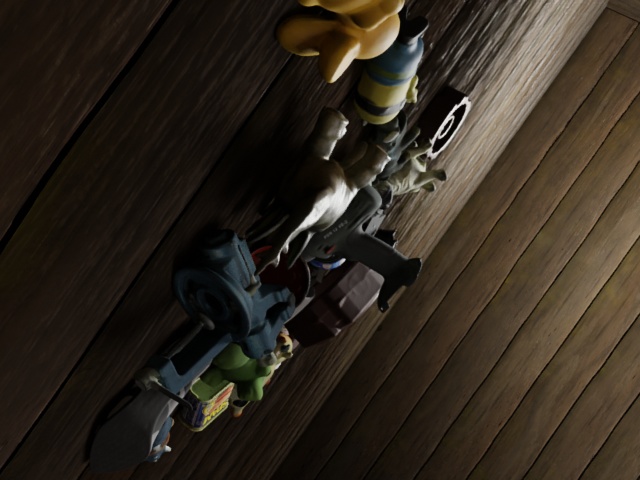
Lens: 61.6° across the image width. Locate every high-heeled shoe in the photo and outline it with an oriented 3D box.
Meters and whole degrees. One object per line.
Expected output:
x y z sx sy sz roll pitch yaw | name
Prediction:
-0.253 0.232 0.803 0.249 0.086 0.145 -41 -161 17 | high-heeled shoe

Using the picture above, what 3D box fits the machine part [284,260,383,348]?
0.032 0.122 1.105 0.201 0.087 0.201 -42 -177 -36 | machine part

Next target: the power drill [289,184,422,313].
0.049 0.028 0.903 0.232 0.207 0.086 -48 -175 22 | power drill

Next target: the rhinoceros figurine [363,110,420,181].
0.116 -0.178 0.973 0.112 0.073 0.190 -39 162 -12 | rhinoceros figurine

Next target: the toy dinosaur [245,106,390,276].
-0.007 -0.060 0.689 0.198 0.105 0.471 -53 -179 9 | toy dinosaur

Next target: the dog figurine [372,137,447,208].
0.148 -0.126 1.149 0.191 0.121 0.172 -26 171 -11 | dog figurine

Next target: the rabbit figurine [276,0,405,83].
0.041 -0.237 0.550 0.162 0.122 0.173 -50 165 1 | rabbit figurine

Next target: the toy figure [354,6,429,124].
0.094 -0.240 0.762 0.089 0.082 0.180 -29 164 -15 | toy figure

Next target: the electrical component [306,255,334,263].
-0.002 -0.003 0.959 0.119 0.074 0.048 -44 -168 -26 | electrical component

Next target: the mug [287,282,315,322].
-0.069 0.112 1.023 0.107 0.081 0.109 -50 179 19 | mug

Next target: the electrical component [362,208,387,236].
0.084 -0.024 1.195 0.134 0.058 0.114 -28 147 -58 | electrical component

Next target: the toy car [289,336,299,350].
-0.048 0.198 1.273 0.089 0.053 0.202 -23 150 -44 | toy car

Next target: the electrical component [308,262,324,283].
-0.019 0.058 1.105 0.102 0.045 0.078 27 69 -76 | electrical component

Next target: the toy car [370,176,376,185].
0.058 -0.084 0.979 0.073 0.056 0.201 -50 171 -15 | toy car

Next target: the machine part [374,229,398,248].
0.132 0.005 1.175 0.139 0.084 0.039 -34 122 -71 | machine part

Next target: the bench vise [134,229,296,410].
-0.135 0.115 0.690 0.240 0.129 0.223 -47 143 -42 | bench vise

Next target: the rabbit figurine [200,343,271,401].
-0.128 0.186 0.909 0.159 0.121 0.170 -57 168 -18 | rabbit figurine

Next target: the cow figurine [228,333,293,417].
-0.133 0.267 1.135 0.195 0.085 0.127 -41 165 -35 | cow figurine

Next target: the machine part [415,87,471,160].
0.281 -0.271 1.257 0.179 0.056 0.179 -47 162 -21 | machine part

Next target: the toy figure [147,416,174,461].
-0.274 0.320 0.882 0.154 0.064 0.058 114 -19 -48 | toy figure
